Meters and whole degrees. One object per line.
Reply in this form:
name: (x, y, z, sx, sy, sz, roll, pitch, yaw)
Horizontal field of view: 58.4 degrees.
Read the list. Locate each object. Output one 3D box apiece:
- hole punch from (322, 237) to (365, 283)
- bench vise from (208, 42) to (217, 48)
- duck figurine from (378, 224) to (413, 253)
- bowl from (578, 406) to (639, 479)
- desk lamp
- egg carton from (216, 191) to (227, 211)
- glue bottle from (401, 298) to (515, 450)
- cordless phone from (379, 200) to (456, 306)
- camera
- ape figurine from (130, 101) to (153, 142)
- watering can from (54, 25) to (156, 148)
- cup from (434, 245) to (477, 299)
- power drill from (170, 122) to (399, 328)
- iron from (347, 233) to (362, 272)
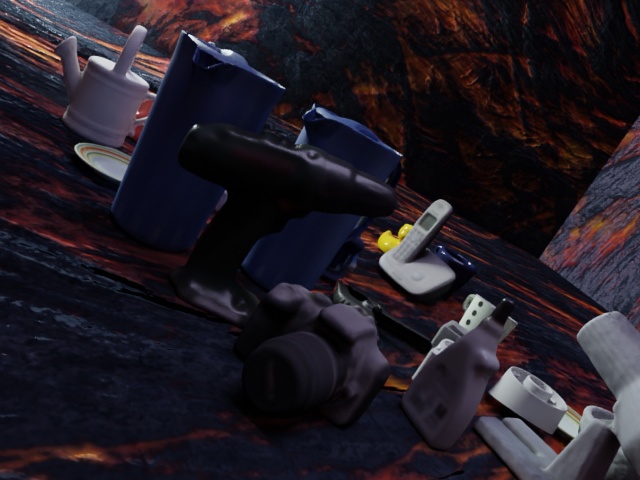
hole punch: (0.009, 0.003, 0.936, 0.109, 0.091, 0.101, 28, 14, -9)
bench vise: (-0.210, -0.265, 1.148, 0.208, 0.219, 0.121, 26, 15, -19)
duck figurine: (0.190, 0.003, 1.321, 0.078, 0.086, 0.104, 14, 22, -50)
bowl: (0.403, 0.301, 0.750, 0.167, 0.074, 0.167, 29, 14, -8)
desk lamp: (0.313, 0.200, 0.627, 0.118, 0.213, 0.202, 18, 19, -41)
egg carton: (-0.118, -0.071, 0.978, 0.107, 0.069, 0.150, 29, 14, -8)
glue bottle: (0.156, 0.135, 0.613, 0.037, 0.173, 0.078, 21, 17, -33)
cordless phone: (0.212, 0.020, 1.100, 0.094, 0.185, 0.147, 18, 19, -41)
camera: (-0.016, 0.100, 0.530, 0.143, 0.101, 0.137, 37, 15, 24)
ape figurine: (-0.318, -0.224, 1.050, 0.076, 0.092, 0.078, 40, 17, 33)
watering can: (-0.336, -0.260, 0.923, 0.173, 0.194, 0.100, 19, 18, -40)
cup: (0.265, 0.070, 1.225, 0.092, 0.095, 0.117, 21, 17, -35)
power drill: (-0.059, -0.015, 0.617, 0.230, 0.208, 0.075, 28, 14, -11)
iron: (0.018, -0.067, 1.095, 0.119, 0.141, 0.257, 14, 22, -49)
